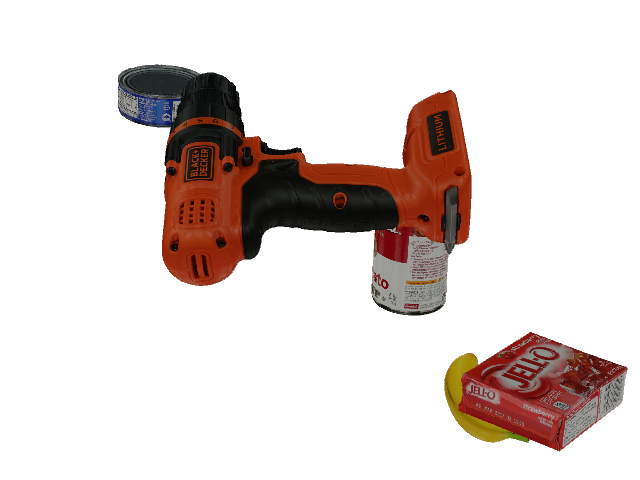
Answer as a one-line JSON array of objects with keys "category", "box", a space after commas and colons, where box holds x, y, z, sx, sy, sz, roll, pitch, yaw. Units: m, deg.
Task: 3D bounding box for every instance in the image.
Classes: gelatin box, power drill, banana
[{"category": "gelatin box", "box": [0.143, 0.094, 0.684, 0.073, 0.030, 0.089, 19, 26, 37]}, {"category": "power drill", "box": [-0.005, -0.050, 0.669, 0.187, 0.057, 0.184, -5, 44, 2]}, {"category": "banana", "box": [0.184, 0.190, 1.281, 0.069, 0.037, 0.198, 9, 22, -16]}]

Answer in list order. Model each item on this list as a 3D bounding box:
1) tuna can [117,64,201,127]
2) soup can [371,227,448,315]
[{"category": "tuna can", "box": [-0.153, -0.140, 1.034, 0.086, 0.034, 0.086, 5, 28, -3]}, {"category": "soup can", "box": [0.080, 0.005, 0.922, 0.068, 0.102, 0.068, 2, 26, -1]}]
